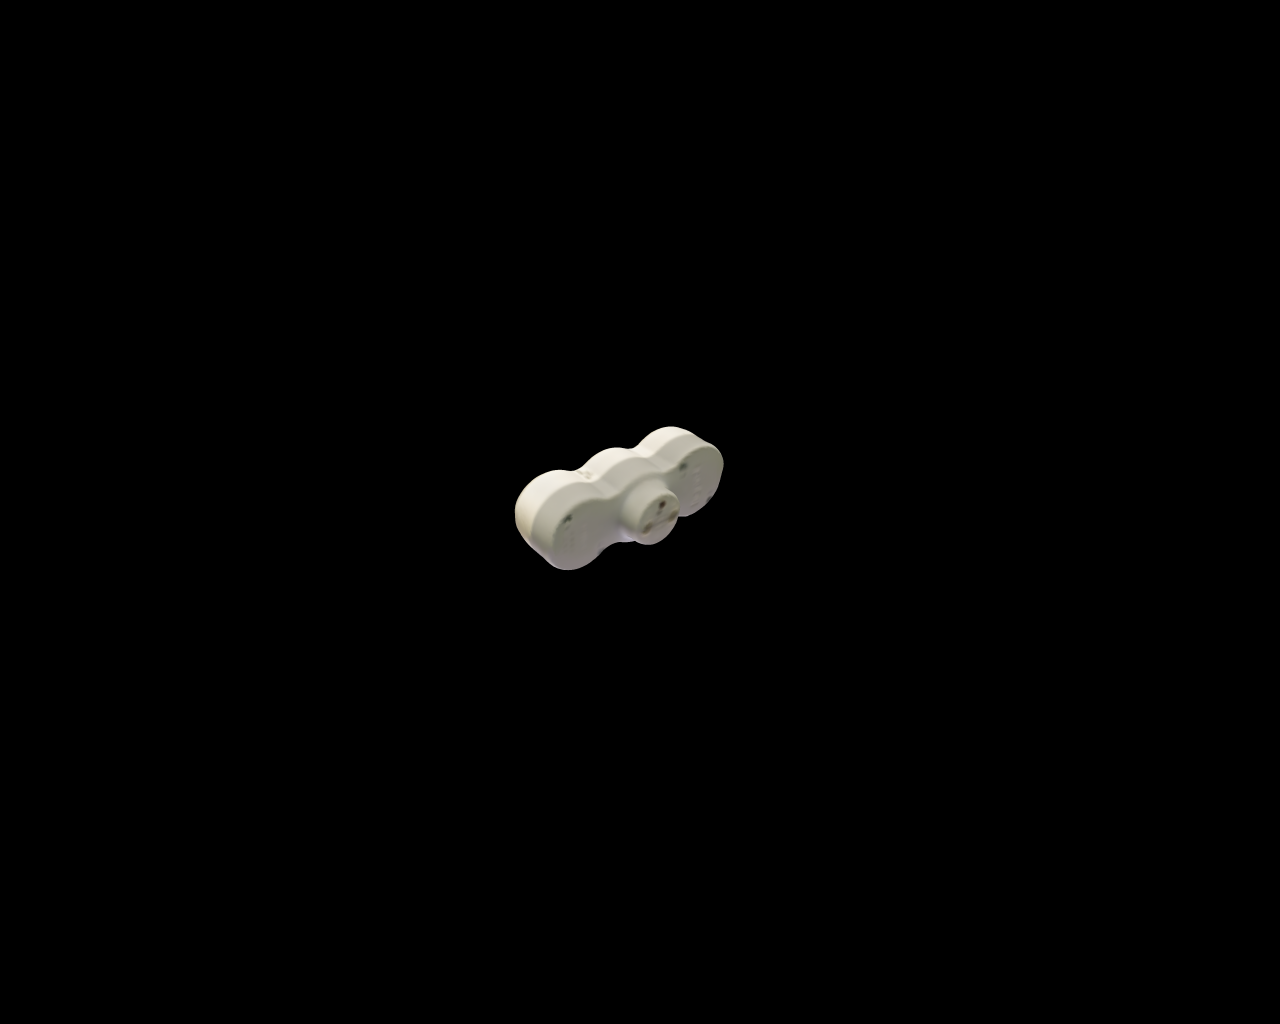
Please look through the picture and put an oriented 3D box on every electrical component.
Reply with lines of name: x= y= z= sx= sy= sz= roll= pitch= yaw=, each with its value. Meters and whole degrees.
electrical component: x=0.001 y=-0.003 z=0.650 sx=0.138 sy=0.052 sz=0.074 roll=-24 pitch=41 yaw=-31
